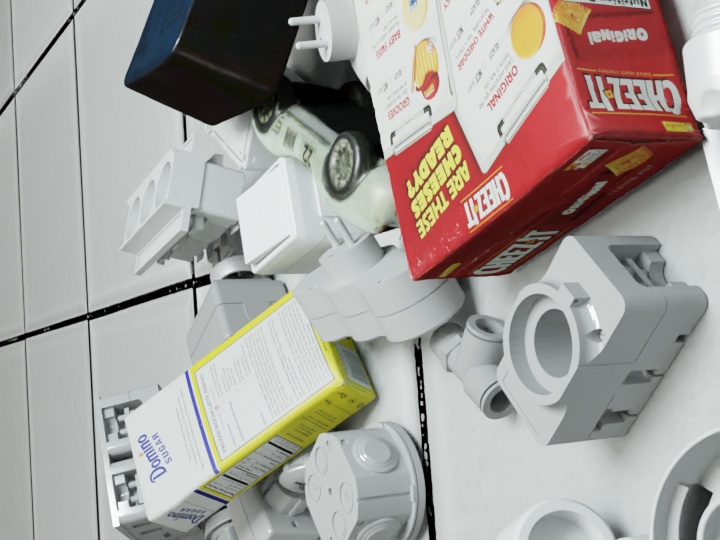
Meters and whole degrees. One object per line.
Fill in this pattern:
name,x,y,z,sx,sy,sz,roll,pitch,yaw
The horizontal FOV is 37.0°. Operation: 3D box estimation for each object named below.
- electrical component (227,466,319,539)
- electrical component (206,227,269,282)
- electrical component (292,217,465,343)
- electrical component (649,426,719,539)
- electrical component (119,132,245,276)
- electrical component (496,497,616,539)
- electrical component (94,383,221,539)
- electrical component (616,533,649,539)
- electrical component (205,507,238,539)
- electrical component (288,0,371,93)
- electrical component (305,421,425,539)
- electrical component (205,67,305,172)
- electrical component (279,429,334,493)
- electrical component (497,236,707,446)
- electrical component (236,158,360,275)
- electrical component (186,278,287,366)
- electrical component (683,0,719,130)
electrical component,-0.057,0.169,0.801,0.076,0.047,0.065,-55,43,28
electrical component,-0.099,-0.009,0.872,0.066,0.048,0.055,121,146,-44
electrical component,0.000,0.000,0.652,0.073,0.052,0.138,59,154,-13
electrical component,0.161,0.104,0.405,0.099,0.064,0.099,-14,71,49
electrical component,-0.139,-0.046,0.840,0.121,0.063,0.078,-30,50,58
electrical component,0.099,0.184,0.508,0.073,0.052,0.138,112,146,-62
electrical component,-0.163,0.177,0.911,0.186,0.060,0.105,82,173,-65
electrical component,0.118,0.136,0.462,0.043,0.062,0.043,2,93,61
electrical component,-0.090,0.220,0.852,0.078,0.058,0.057,-58,45,45
electrical component,-0.003,-0.147,0.655,0.044,0.079,0.077,110,148,-60
electrical component,0.003,0.138,0.683,0.080,0.051,0.080,4,94,61
electrical component,-0.072,-0.118,0.800,0.096,0.061,0.061,47,130,50
electrical component,-0.035,0.124,0.762,0.048,0.048,0.062,129,142,-50
electrical component,0.104,0.032,0.489,0.050,0.056,0.089,60,140,42
electrical component,-0.042,-0.040,0.748,0.096,0.061,0.061,-35,60,57
electrical component,-0.097,0.053,0.852,0.096,0.062,0.061,-57,43,45
electrical component,0.148,-0.088,0.418,0.043,0.043,0.062,-19,73,60
